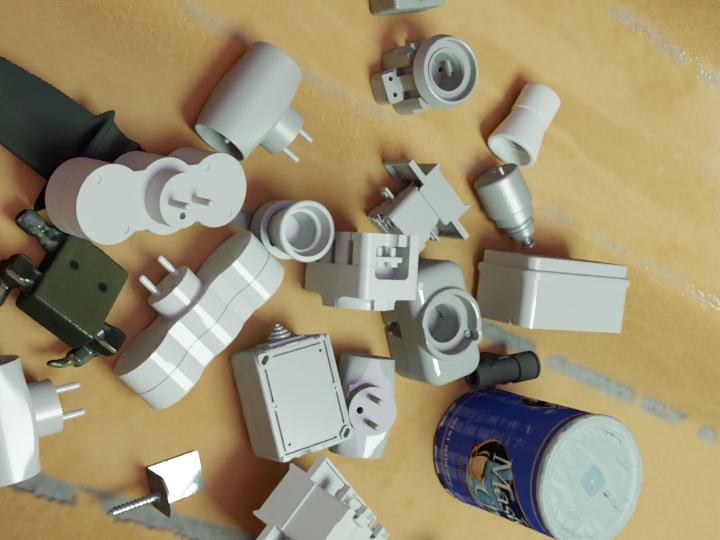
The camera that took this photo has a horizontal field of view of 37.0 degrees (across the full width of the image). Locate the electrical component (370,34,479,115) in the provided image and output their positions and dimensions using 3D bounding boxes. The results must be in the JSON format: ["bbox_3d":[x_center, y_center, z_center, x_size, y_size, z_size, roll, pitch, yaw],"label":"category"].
[{"bbox_3d":[0.056,-0.154,0.846,0.078,0.057,0.058,-24,105,-27],"label":"electrical component"}]

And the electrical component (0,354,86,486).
[{"bbox_3d":[-0.221,0.094,0.706,0.079,0.044,0.077,-13,100,-29],"label":"electrical component"}]

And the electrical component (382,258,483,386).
[{"bbox_3d":[0.057,0.041,0.858,0.054,0.059,0.095,-18,102,-28],"label":"electrical component"}]

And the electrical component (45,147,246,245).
[{"bbox_3d":[-0.129,-0.049,0.713,0.138,0.074,0.052,-13,111,-45],"label":"electrical component"}]

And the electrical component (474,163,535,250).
[{"bbox_3d":[0.126,-0.053,0.904,0.040,0.040,0.078,-37,110,-24],"label":"electrical component"}]

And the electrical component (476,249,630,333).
[{"bbox_3d":[0.162,0.018,0.908,0.113,0.078,0.057,5,94,-31],"label":"electrical component"}]

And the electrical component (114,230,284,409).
[{"bbox_3d":[-0.123,0.022,0.754,0.138,0.052,0.073,-50,115,-18],"label":"electrical component"}]

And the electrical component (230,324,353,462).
[{"bbox_3d":[-0.054,0.087,0.798,0.062,0.061,0.096,-15,93,-29],"label":"electrical component"}]

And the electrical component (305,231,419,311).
[{"bbox_3d":[0.000,0.000,0.804,0.050,0.089,0.055,2,92,-31],"label":"electrical component"}]

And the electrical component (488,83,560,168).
[{"bbox_3d":[0.142,-0.125,0.909,0.044,0.044,0.065,40,68,-26],"label":"electrical component"}]

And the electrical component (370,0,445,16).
[{"bbox_3d":[0.042,-0.243,0.821,0.047,0.076,0.083,-13,100,-29],"label":"electrical component"}]

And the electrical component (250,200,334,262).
[{"bbox_3d":[-0.051,-0.029,0.792,0.045,0.055,0.045,-2,95,-30],"label":"electrical component"}]

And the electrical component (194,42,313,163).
[{"bbox_3d":[-0.068,-0.111,0.783,0.079,0.044,0.077,40,73,-26],"label":"electrical component"}]

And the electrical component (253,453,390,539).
[{"bbox_3d":[-0.020,0.198,0.790,0.078,0.063,0.121,-52,145,-16],"label":"electrical component"}]

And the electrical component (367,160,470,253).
[{"bbox_3d":[0.044,-0.047,0.855,0.064,0.042,0.081,-46,113,-16],"label":"electrical component"}]

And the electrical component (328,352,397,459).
[{"bbox_3d":[0.005,0.105,0.821,0.043,0.079,0.077,7,89,-13],"label":"electrical component"}]
